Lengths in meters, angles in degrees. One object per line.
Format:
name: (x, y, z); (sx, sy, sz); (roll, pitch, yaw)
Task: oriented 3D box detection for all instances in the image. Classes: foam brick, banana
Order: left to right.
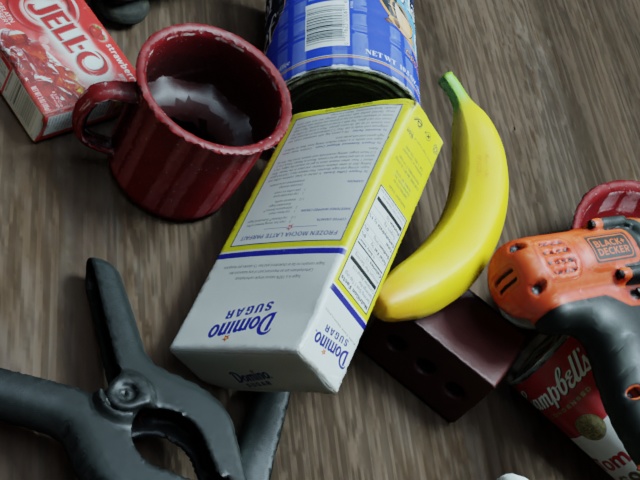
foam brick: (0.073, 0.060, 0.640); (0.078, 0.053, 0.051); (39, 47, 1)
banana: (0.078, -0.016, 0.636); (0.069, 0.037, 0.197); (28, 49, -10)

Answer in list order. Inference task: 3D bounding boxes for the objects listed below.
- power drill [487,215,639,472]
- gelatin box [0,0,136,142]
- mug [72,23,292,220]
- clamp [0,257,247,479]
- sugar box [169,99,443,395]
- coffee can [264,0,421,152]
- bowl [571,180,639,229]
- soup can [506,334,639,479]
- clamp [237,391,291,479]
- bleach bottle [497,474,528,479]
power drill: (0.202, 0.070, 0.612); (0.184, 0.057, 0.188); (-8, 59, -32)
gelatin box: (-0.160, -0.109, 0.641); (0.073, 0.030, 0.089); (-25, 73, -40)
mug: (-0.085, -0.065, 0.618); (0.117, 0.082, 0.093); (2, 57, -29)
clamp: (-0.108, 0.085, 0.514); (0.120, 0.039, 0.172); (-29, 58, -32)
sugar box: (-0.004, 0.001, 0.591); (0.048, 0.094, 0.176); (49, 53, -37)
coffee can: (0.013, -0.128, 0.704); (0.102, 0.103, 0.140); (15, 52, -20)
bowl: (0.227, 0.039, 0.741); (0.162, 0.055, 0.162); (15, 52, -21)
soup can: (0.176, 0.098, 0.662); (0.102, 0.069, 0.068); (43, 48, 2)
clamp: (-0.030, 0.170, 0.509); (0.165, 0.036, 0.209); (42, 48, 15)
bleach bottle: (0.206, 0.207, 0.580); (0.250, 0.068, 0.102); (19, 25, -15)
